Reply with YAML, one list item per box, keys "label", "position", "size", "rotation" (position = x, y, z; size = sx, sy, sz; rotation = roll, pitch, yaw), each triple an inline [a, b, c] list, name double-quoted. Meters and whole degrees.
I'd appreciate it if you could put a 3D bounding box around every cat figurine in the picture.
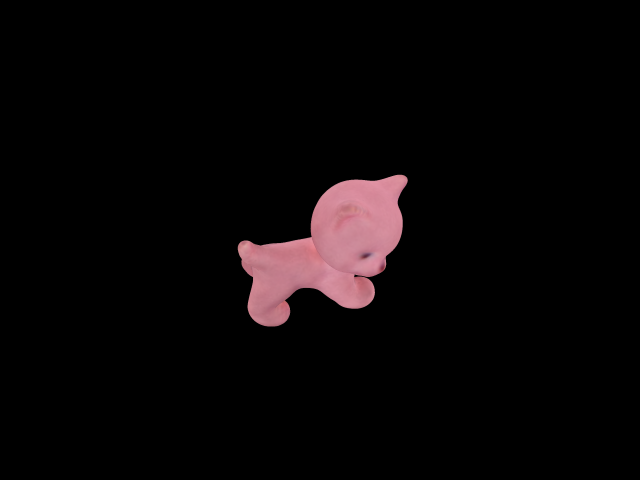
- label: "cat figurine"
  position: [0.004, 0.001, 0.400]
  size: [0.128, 0.118, 0.067]
  rotation: [-13, 62, -7]
